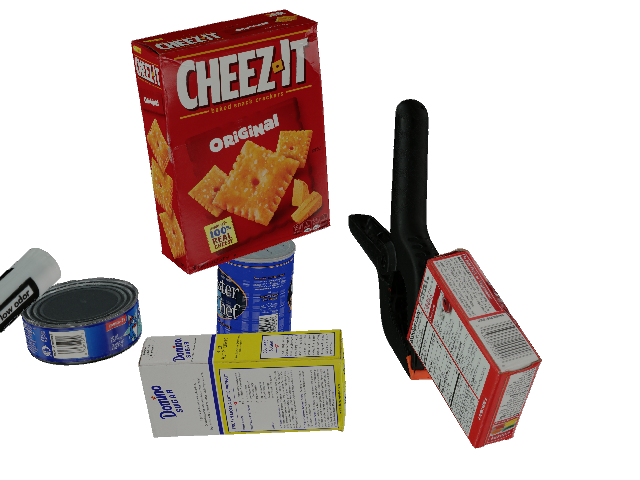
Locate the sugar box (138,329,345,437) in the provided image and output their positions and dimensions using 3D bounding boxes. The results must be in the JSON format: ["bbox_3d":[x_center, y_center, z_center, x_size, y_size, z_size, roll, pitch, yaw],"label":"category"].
[{"bbox_3d":[-0.066,0.127,0.949,0.176,0.093,0.048,0,36,4],"label":"sugar box"}]

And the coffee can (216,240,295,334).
[{"bbox_3d":[-0.087,0.070,1.420,0.103,0.140,0.103,3,21,-1],"label":"coffee can"}]

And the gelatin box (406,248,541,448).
[{"bbox_3d":[0.086,0.061,0.611,0.030,0.073,0.089,-14,49,-19],"label":"gelatin box"}]

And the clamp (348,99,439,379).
[{"bbox_3d":[0.067,0.007,0.825,0.036,0.210,0.165,1,-41,-15],"label":"clamp"}]

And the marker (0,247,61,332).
[{"bbox_3d":[-0.155,0.046,0.449,0.020,0.020,0.121,0,36,38],"label":"marker"}]

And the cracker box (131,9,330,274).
[{"bbox_3d":[-0.078,-0.094,1.007,0.164,0.214,0.072,-18,29,-27],"label":"cracker box"}]

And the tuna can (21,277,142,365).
[{"bbox_3d":[-0.175,0.059,0.786,0.086,0.034,0.086,-4,20,1],"label":"tuna can"}]
